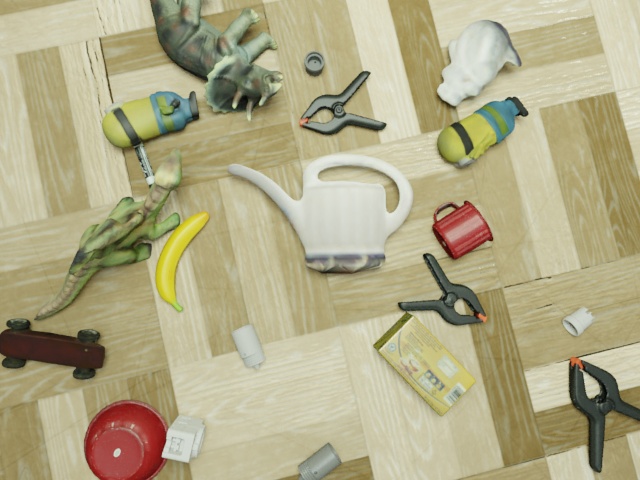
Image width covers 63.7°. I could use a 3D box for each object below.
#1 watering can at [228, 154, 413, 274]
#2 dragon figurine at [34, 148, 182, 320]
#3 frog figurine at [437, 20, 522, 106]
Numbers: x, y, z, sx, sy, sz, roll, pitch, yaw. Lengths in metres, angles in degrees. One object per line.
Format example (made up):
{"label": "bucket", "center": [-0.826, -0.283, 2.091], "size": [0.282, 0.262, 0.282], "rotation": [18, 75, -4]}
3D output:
{"label": "watering can", "center": [0.003, -0.049, 0.964], "size": [0.348, 0.103, 0.225], "rotation": [0, 86, -3]}
{"label": "dragon figurine", "center": [-0.371, 0.006, 0.883], "size": [0.122, 0.242, 0.412], "rotation": [42, 84, -5]}
{"label": "frog figurine", "center": [0.290, -0.345, 0.999], "size": [0.159, 0.120, 0.140], "rotation": [-30, 55, 5]}
